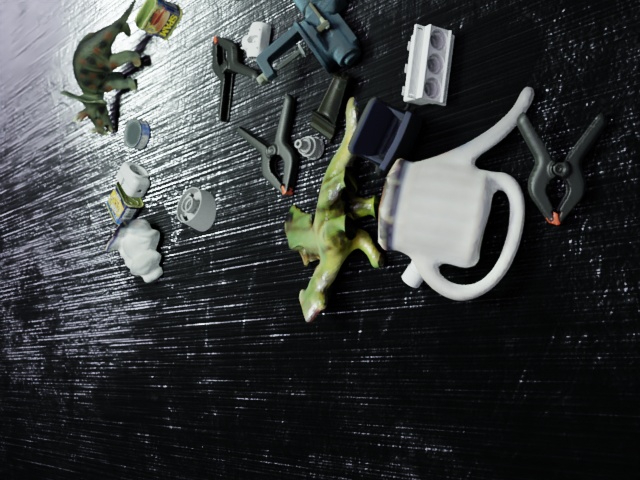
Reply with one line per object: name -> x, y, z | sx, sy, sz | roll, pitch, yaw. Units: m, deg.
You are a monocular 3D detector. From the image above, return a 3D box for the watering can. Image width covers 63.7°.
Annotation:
watering can -> 0.214, -0.084, 0.822 | 0.225, 0.103, 0.349 | 11, 86, 17

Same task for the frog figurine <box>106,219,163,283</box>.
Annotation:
frog figurine -> -0.469, 0.026, 1.366 | 0.159, 0.124, 0.136 | 40, 106, -6

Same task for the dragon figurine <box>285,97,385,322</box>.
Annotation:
dragon figurine -> 0.003, -0.050, 1.001 | 0.241, 0.121, 0.416 | -16, 68, 44
